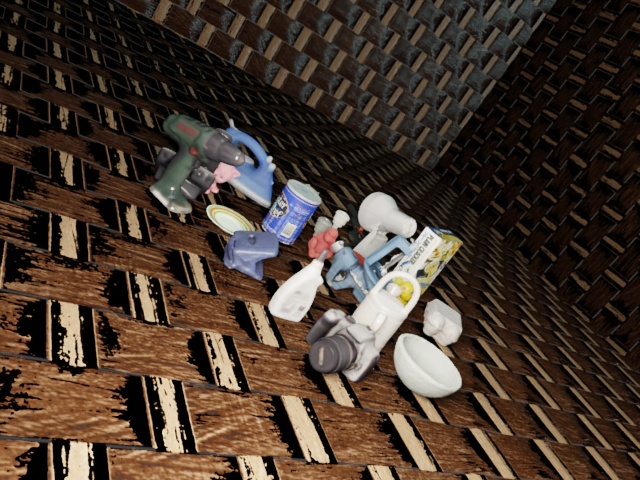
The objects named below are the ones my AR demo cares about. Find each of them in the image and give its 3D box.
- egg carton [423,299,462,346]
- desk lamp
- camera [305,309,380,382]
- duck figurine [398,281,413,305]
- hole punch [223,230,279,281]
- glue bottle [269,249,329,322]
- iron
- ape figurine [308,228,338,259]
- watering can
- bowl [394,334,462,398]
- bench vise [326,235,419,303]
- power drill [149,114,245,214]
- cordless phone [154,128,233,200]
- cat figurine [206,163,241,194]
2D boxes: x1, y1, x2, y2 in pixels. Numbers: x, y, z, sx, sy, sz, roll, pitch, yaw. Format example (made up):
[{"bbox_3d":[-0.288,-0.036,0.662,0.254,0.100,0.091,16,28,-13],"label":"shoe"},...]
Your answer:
[{"bbox_3d":[0.337,0.228,1.583,0.107,0.069,0.150,34,19,-1],"label":"egg carton"},{"bbox_3d":[0.177,-0.009,1.658,0.118,0.213,0.202,18,25,-40],"label":"desk lamp"},{"bbox_3d":[0.035,0.199,1.109,0.143,0.100,0.137,45,22,27],"label":"camera"},{"bbox_3d":[0.221,0.148,1.554,0.077,0.086,0.104,32,19,-8],"label":"duck figurine"},{"bbox_3d":[-0.149,0.019,1.244,0.101,0.091,0.108,28,20,-20],"label":"hole punch"},{"bbox_3d":[-0.031,0.087,1.155,0.078,0.173,0.037,22,23,-32],"label":"glue bottle"},{"bbox_3d":[-0.208,-0.226,1.648,0.258,0.141,0.119,39,20,11],"label":"iron"},{"bbox_3d":[0.014,0.006,1.543,0.078,0.092,0.076,33,19,-6],"label":"ape figurine"},{"bbox_3d":[0.143,0.147,1.269,0.101,0.194,0.172,28,20,-17],"label":"watering can"},{"bbox_3d":[0.220,0.286,1.247,0.168,0.074,0.167,31,20,-12],"label":"bowl"},{"bbox_3d":[0.127,0.060,1.407,0.207,0.219,0.121,32,19,-7],"label":"bench vise"},{"bbox_3d":[-0.286,-0.168,1.283,0.229,0.208,0.076,42,21,21],"label":"power drill"},{"bbox_3d":[-0.303,-0.206,1.380,0.148,0.185,0.094,28,20,-19],"label":"cordless phone"},{"bbox_3d":[-0.274,-0.185,1.481,0.127,0.117,0.067,41,20,16],"label":"cat figurine"}]
